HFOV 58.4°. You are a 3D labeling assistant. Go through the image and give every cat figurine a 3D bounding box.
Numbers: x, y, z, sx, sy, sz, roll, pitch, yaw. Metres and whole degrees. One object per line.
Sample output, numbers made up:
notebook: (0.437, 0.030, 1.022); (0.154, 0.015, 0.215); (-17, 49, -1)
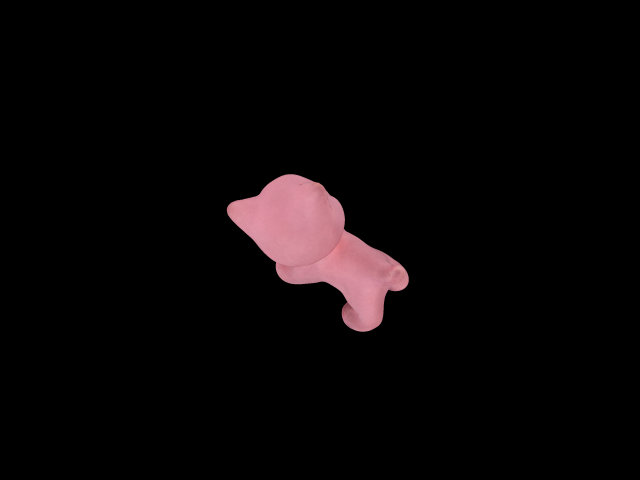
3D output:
cat figurine: (0.004, 0.001, 0.400); (0.127, 0.118, 0.067); (30, 75, 10)
